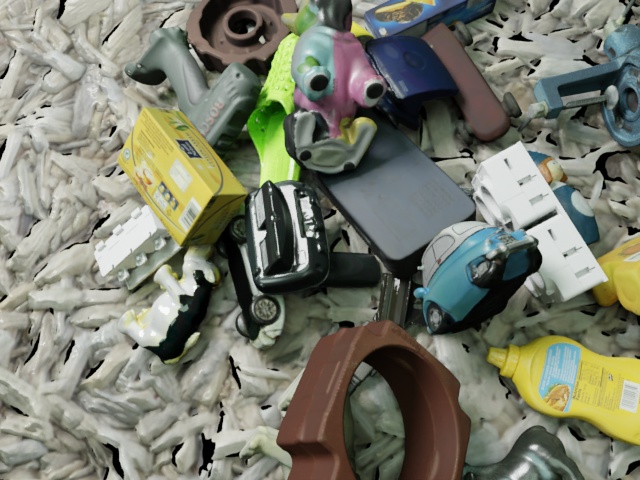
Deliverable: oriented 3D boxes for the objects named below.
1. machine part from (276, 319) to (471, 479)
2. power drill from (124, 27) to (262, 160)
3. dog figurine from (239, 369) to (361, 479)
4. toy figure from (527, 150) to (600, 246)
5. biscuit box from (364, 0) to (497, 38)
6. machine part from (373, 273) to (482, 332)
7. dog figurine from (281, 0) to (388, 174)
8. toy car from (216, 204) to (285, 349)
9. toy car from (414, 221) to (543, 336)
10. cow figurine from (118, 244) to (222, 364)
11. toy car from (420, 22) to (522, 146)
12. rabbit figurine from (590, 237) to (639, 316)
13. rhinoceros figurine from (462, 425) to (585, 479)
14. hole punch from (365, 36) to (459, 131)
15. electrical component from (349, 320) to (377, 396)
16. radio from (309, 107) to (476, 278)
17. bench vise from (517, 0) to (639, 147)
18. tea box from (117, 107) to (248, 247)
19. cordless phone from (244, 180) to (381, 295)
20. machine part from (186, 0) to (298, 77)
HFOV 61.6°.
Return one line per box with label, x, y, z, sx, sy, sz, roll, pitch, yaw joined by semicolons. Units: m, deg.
machine part;0.064;0.207;0.586;0.201;0.087;0.201;41;50;-18
power drill;-0.204;-0.194;0.791;0.232;0.086;0.207;-43;66;20
dog figurine;0.024;0.253;0.643;0.191;0.121;0.172;37;91;5
toy figure;0.313;-0.059;0.715;0.058;0.064;0.154;-28;75;16
biscuit box;0.170;-0.351;0.823;0.203;0.059;0.063;-26;71;-1
machine part;0.144;0.085;0.704;0.139;0.039;0.084;11;69;12
dog figurine;0.003;-0.217;0.697;0.108;0.191;0.219;1;46;-16
toy car;-0.093;0.048;0.726;0.056;0.073;0.202;-7;69;-31
toy car;0.167;0.033;0.614;0.109;0.161;0.103;-15;56;-28
cow figurine;-0.184;0.081;0.733;0.098;0.068;0.167;36;84;11
toy car;0.211;-0.228;0.784;0.089;0.053;0.202;-33;69;18
rabbit figurine;0.430;0.076;0.645;0.162;0.122;0.173;-26;85;-11
rhinoceros figurine;0.209;0.295;0.611;0.190;0.073;0.112;-39;73;-6
hole punch;0.117;-0.226;0.748;0.092;0.115;0.142;-37;69;31
electrical component;0.049;0.153;0.703;0.063;0.021;0.094;39;81;17
radio;0.088;-0.067;0.724;0.131;0.073;0.230;-37;61;-4
bench vise;0.391;-0.213;0.723;0.241;0.128;0.223;-12;70;-1
tea box;-0.184;-0.083;0.708;0.170;0.068;0.098;52;119;20
cordless phone;-0.002;-0.003;0.706;0.184;0.089;0.146;5;62;-30
machine part;-0.120;-0.338;0.862;0.179;0.056;0.179;-2;72;6
